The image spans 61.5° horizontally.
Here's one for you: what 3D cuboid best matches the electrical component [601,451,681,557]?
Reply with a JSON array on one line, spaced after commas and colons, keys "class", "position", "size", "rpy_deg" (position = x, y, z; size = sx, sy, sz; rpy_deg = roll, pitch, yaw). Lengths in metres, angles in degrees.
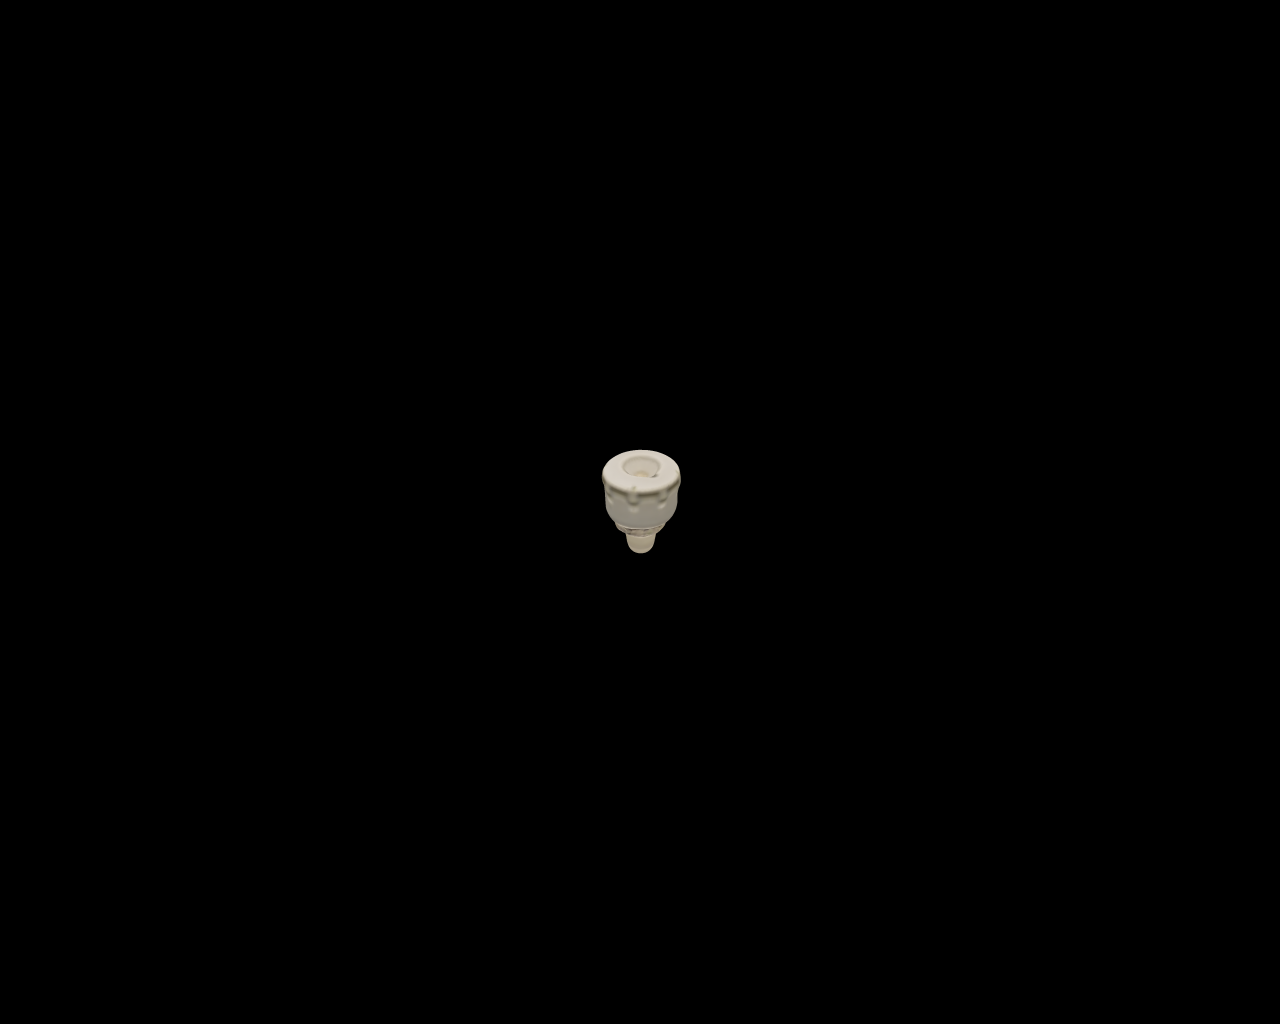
[{"class": "electrical component", "position": [0.001, -0.003, 0.650], "size": [0.048, 0.062, 0.048], "rpy_deg": [0, 33, 0]}]
